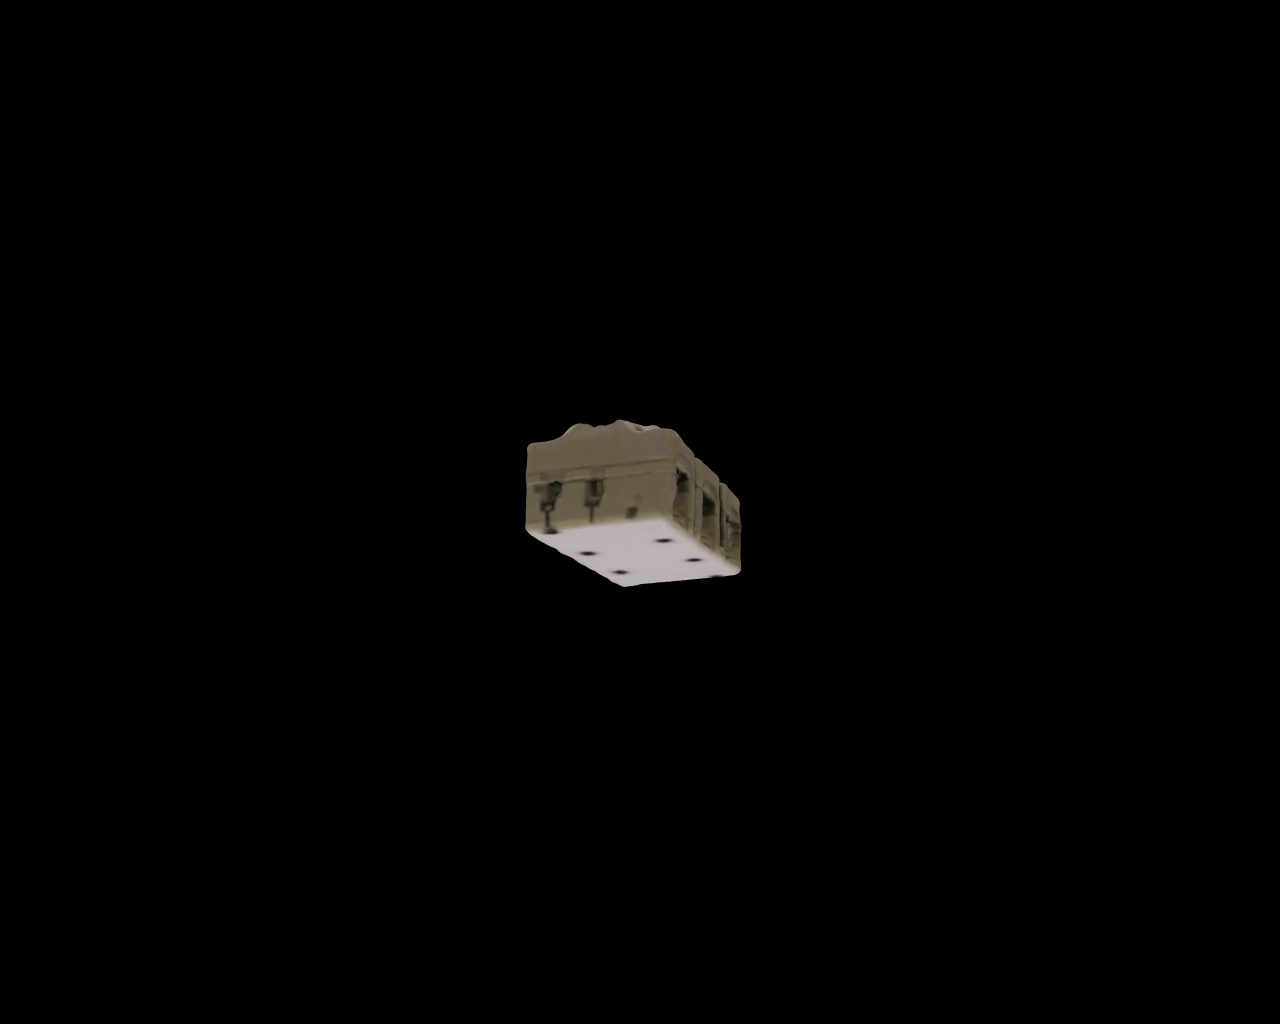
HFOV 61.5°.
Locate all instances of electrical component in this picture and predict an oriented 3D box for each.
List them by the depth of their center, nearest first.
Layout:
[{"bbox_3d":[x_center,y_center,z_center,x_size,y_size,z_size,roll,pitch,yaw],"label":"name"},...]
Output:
[{"bbox_3d":[0.001,-0.003,0.650,0.089,0.062,0.150,-6,-17,19],"label":"electrical component"}]
